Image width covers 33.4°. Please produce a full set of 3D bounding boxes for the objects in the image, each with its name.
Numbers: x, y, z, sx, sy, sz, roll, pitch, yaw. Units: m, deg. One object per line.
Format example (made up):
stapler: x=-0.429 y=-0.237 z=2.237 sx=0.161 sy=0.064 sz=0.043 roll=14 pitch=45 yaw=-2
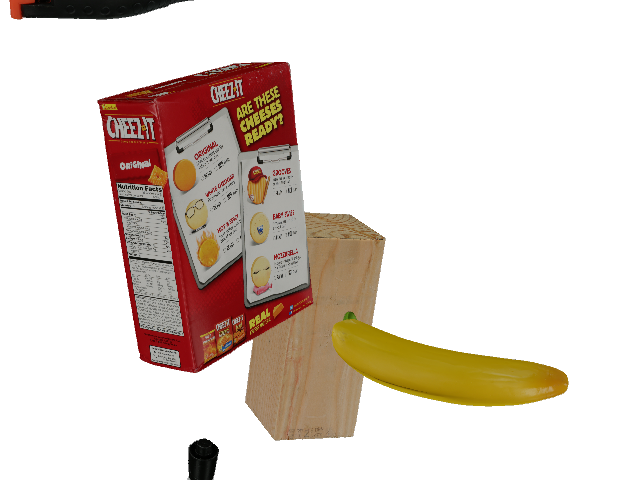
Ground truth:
wood block: x=-0.008 y=0.083 z=1.054 sx=0.090 sy=0.206 sz=0.091 roll=2 pitch=16 yaw=-24
cracker box: x=-0.086 y=-0.024 z=0.858 sx=0.072 sy=0.214 sz=0.163 roll=5 pitch=20 yaw=34
banana: x=0.078 y=0.087 z=0.778 sx=0.198 sy=0.037 sz=0.069 roll=16 pitch=37 yaw=35
marker: x=-0.079 y=0.176 z=0.686 sx=0.020 sy=0.121 sz=0.020 roll=6 pitch=31 yaw=-4
clamp: x=-0.097 y=-0.155 z=0.609 sx=0.171 sy=0.039 sz=0.120 roll=-10 pitch=24 yaw=-25
